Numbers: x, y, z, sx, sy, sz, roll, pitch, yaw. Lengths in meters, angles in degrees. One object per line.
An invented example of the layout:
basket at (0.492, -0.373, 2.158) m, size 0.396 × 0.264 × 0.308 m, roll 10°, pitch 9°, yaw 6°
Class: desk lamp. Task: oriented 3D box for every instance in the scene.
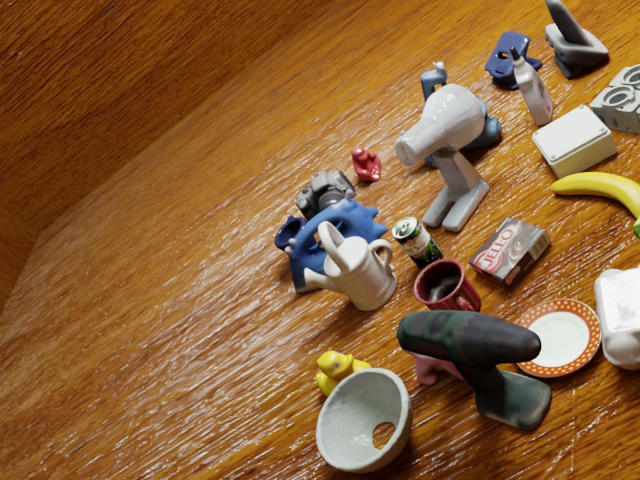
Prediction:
desk lamp at (0.243, -0.162, 1.111) m, size 0.203 × 0.214 × 0.117 m, roll -53°, pitch 33°, yaw -16°

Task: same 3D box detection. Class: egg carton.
egg carton at (0.418, 0.096, 0.742) m, size 0.107 × 0.070 × 0.150 m, roll -20°, pitch 38°, yaw 32°

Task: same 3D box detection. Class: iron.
iron at (0.011, 0.004, 1.238) m, size 0.258 × 0.142 × 0.118 m, roll -36°, pitch 32°, yaw 10°

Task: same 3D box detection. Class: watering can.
watering can at (0.050, 0.047, 1.093) m, size 0.173 × 0.195 × 0.100 m, roll -42°, pitch 31°, yaw 1°

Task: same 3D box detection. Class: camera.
camera at (0.010, -0.094, 1.398) m, size 0.143 × 0.101 × 0.136 m, roll -32°, pitch 33°, yaw 16°

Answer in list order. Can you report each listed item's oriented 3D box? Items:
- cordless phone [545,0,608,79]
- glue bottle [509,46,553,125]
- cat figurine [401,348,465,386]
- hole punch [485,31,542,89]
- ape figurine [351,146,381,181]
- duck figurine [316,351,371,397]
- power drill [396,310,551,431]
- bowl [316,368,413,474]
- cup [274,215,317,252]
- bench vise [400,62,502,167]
cordless phone at (0.510, -0.447, 1.187) m, size 0.094 × 0.185 × 0.147 m, roll -30°, pitch 33°, yaw 20°
glue bottle at (0.416, -0.315, 1.143) m, size 0.037 × 0.174 × 0.078 m, roll -17°, pitch 40°, yaw 35°
cat figurine at (0.185, 0.161, 0.876) m, size 0.127 × 0.118 × 0.067 m, roll -20°, pitch 38°, yaw 33°
hole punch at (0.437, -0.415, 1.321) m, size 0.101 × 0.091 × 0.108 m, roll -41°, pitch 31°, yaw 2°
ape figurine at (0.109, -0.194, 1.418) m, size 0.078 × 0.092 × 0.076 m, roll -50°, pitch 32°, yaw -12°
duck figurine at (0.029, 0.229, 1.000) m, size 0.104 × 0.086 × 0.077 m, roll -23°, pitch 36°, yaw 29°
power drill at (0.217, 0.162, 0.751) m, size 0.228 × 0.209 × 0.076 m, roll 5°, pitch 55°, yaw 51°
bowl at (0.080, 0.287, 0.882) m, size 0.167 × 0.075 × 0.167 m, roll -29°, pitch 34°, yaw 22°
cup at (-0.047, 0.001, 1.353) m, size 0.091 × 0.095 × 0.117 m, roll -32°, pitch 33°, yaw 17°
bench vise at (0.250, -0.259, 1.215) m, size 0.207 × 0.220 × 0.121 m, roll -29°, pitch 34°, yaw 22°
